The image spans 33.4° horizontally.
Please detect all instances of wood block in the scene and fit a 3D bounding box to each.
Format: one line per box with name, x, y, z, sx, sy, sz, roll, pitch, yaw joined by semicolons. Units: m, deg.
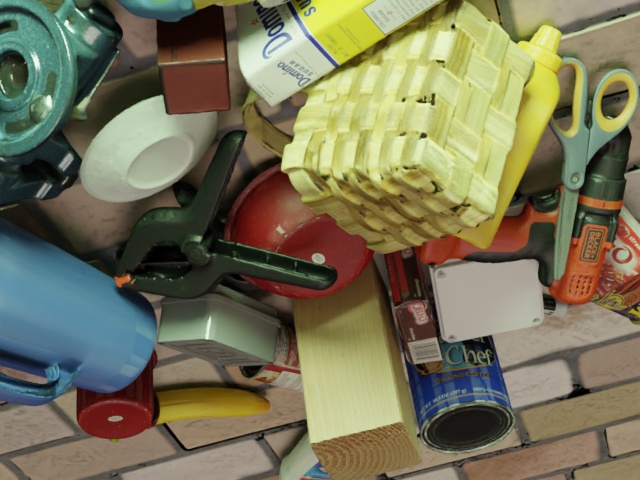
wood block;0.033;0.123;1.062;0.091;0.206;0.090;-16;139;9

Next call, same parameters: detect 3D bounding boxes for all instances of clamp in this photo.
clamp;-0.098;0.003;1.031;0.171;0.039;0.120;14;139;-26
clamp;-0.106;-0.007;0.952;0.210;0.036;0.164;-13;116;27

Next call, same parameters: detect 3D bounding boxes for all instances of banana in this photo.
banana;-0.159;0.197;1.248;0.198;0.037;0.069;-10;155;3

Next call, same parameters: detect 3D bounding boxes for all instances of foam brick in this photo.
foam brick;-0.099;-0.144;0.831;0.053;0.078;0.051;-5;140;-2

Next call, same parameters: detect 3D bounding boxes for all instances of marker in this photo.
marker;0.216;0.067;1.175;0.121;0.020;0.020;10;136;-20

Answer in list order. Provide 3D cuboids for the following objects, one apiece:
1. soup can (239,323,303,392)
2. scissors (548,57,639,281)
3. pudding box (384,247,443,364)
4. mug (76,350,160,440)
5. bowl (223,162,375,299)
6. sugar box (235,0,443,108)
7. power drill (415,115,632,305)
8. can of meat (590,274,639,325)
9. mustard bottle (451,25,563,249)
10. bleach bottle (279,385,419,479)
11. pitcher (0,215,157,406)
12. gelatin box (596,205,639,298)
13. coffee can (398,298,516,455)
soup can;-0.028;0.129;1.164;0.102;0.068;0.069;18;133;-29
scissors;0.244;-0.067;0.954;0.096;0.016;0.202;-13;109;-7
pudding box;0.094;0.061;1.092;0.039;0.090;0.113;-11;140;5
mug;-0.216;0.169;1.166;0.093;0.081;0.117;-25;137;18
bowl;-0.007;0.001;1.001;0.162;0.055;0.162;-10;128;-13
sugar box;0.018;-0.182;0.795;0.176;0.093;0.048;-28;135;20
power drill;0.189;-0.035;0.994;0.187;0.057;0.184;7;107;-6
can of meat;0.334;0.035;1.131;0.083;0.057;0.102;22;130;-27
mustard bottle;0.153;-0.091;0.901;0.058;0.096;0.192;24;95;-13
bleach bottle;0.025;0.265;1.338;0.102;0.068;0.251;13;137;-24
pitcher;-0.266;0.071;0.984;0.145;0.149;0.242;17;170;41
gelatin box;0.284;0.002;1.068;0.089;0.030;0.073;49;123;0
coffee can;0.146;0.146;1.159;0.102;0.140;0.103;-5;139;-4
